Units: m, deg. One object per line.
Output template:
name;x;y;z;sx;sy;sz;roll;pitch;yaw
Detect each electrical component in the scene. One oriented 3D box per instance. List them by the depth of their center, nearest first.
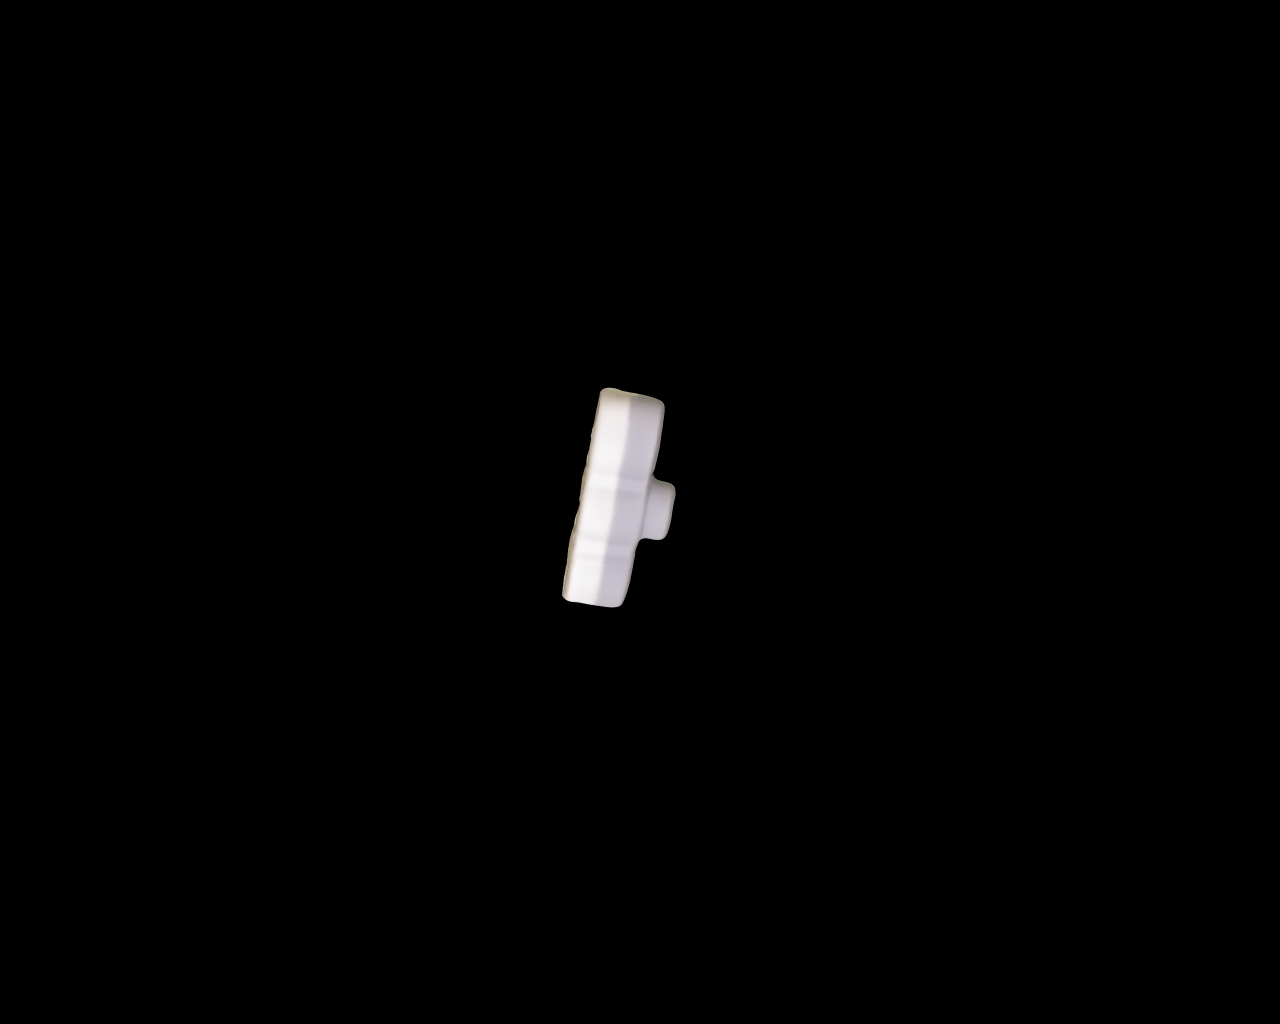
electrical component;0.001;-0.003;0.650;0.074;0.138;0.052;11;24;-5
